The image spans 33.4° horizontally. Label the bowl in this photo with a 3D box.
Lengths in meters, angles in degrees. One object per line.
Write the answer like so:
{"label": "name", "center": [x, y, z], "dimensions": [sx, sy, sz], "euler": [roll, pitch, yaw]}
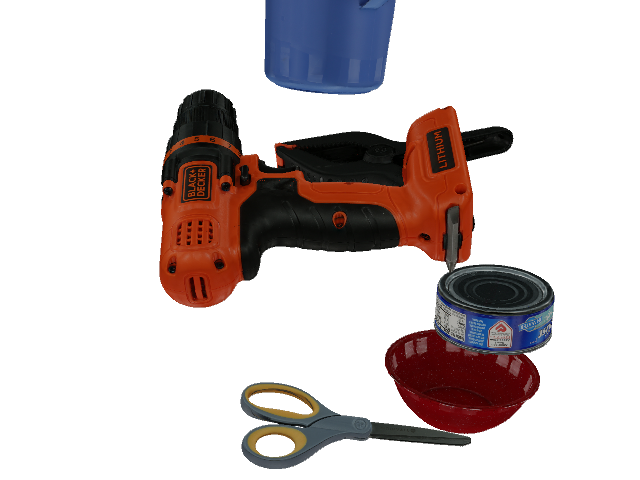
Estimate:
{"label": "bowl", "center": [0.145, 0.154, 1.120], "dimensions": [0.162, 0.055, 0.162], "euler": [4, 24, -2]}

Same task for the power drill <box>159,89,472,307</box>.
{"label": "power drill", "center": [-0.006, -0.038, 0.660], "dimensions": [0.187, 0.057, 0.184], "euler": [-6, 44, 2]}

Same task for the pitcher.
{"label": "pitcher", "center": [0.018, -0.251, 0.918], "dimensions": [0.145, 0.243, 0.149], "euler": [7, 16, 7]}

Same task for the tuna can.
{"label": "tuna can", "center": [0.126, 0.049, 0.776], "dimensions": [0.086, 0.034, 0.086], "euler": [1, 23, 0]}

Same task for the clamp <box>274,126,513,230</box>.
{"label": "clamp", "center": [0.063, -0.068, 0.947], "dimensions": [0.210, 0.036, 0.164], "euler": [11, 34, 25]}

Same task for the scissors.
{"label": "scissors", "center": [0.021, 0.173, 0.910], "dimensions": [0.202, 0.016, 0.096], "euler": [16, 42, 12]}
